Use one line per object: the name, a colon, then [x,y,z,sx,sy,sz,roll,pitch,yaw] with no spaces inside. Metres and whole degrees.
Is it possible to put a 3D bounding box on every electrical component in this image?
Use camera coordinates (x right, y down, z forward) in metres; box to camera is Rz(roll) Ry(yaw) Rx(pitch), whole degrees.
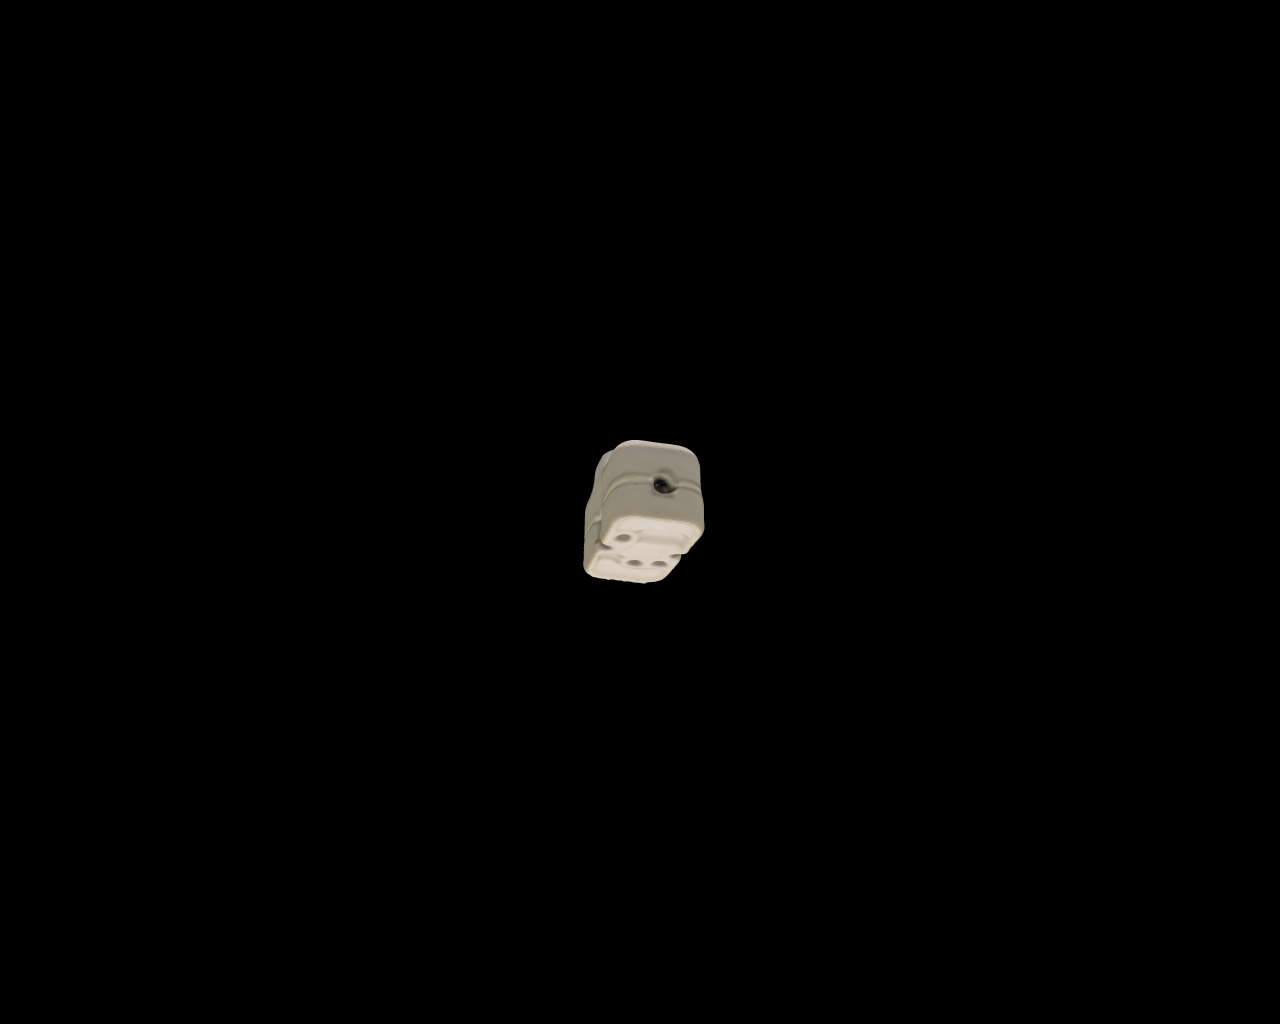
electrical component: [0.001,-0.003,0.650,0.054,0.059,0.095,7,-27,-14]
